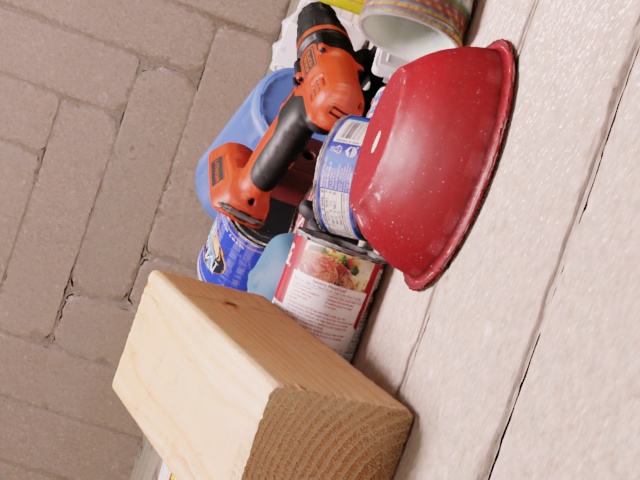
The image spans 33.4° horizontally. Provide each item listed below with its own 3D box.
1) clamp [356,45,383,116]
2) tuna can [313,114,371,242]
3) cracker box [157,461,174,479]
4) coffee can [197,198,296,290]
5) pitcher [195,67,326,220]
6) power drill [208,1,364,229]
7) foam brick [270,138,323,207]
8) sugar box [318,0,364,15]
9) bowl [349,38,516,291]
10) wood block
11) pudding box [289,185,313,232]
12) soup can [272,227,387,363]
[{"bbox_3d":[0.035,-0.125,1.000,0.210,0.036,0.164,-174,103,-77],"label":"clamp"},{"bbox_3d":[0.030,-0.042,0.741,0.086,0.034,0.086,-38,-45,-53],"label":"tuna can"},{"bbox_3d":[-0.112,0.206,1.104,0.214,0.072,0.164,153,134,-77],"label":"cracker box"},{"bbox_3d":[-0.069,0.002,1.153,0.140,0.102,0.102,121,165,-55],"label":"coffee can"},{"bbox_3d":[-0.055,-0.093,1.243,0.144,0.149,0.243,-51,3,-24],"label":"pitcher"},{"bbox_3d":[-0.034,-0.117,0.988,0.188,0.057,0.184,-51,27,28],"label":"power drill"},{"bbox_3d":[-0.019,-0.070,1.089,0.051,0.078,0.053,118,165,-44],"label":"foam brick"},{"bbox_3d":[0.056,-0.237,0.918,0.176,0.093,0.048,161,126,-80],"label":"sugar box"},{"bbox_3d":[0.059,-0.053,0.648,0.162,0.055,0.162,-162,91,-82],"label":"bowl"},{"bbox_3d":[-0.044,0.096,0.638,0.206,0.090,0.090,31,104,60],"label":"wood block"},{"bbox_3d":[-0.006,0.001,0.981,0.090,0.039,0.113,126,160,-58],"label":"pudding box"},{"bbox_3d":[-0.001,0.050,0.751,0.068,0.068,0.102,-131,60,-80],"label":"soup can"}]
